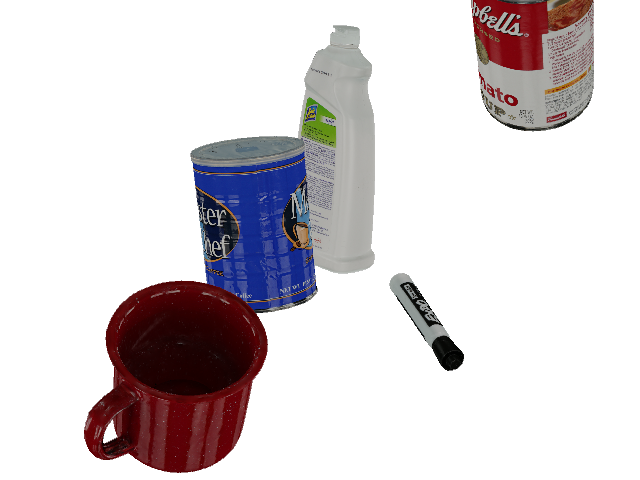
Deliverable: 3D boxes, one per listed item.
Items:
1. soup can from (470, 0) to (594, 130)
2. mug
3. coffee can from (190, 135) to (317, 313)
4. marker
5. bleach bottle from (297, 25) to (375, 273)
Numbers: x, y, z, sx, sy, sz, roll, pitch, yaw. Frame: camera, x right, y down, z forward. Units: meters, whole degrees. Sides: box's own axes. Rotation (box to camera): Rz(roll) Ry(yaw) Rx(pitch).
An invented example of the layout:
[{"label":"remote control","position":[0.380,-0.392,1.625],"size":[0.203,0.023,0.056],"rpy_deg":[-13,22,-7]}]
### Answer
[{"label":"soup can","position":[0.121,-0.120,0.606],"size":[0.068,0.068,0.102],"rpy_deg":[0,-37,14]},{"label":"mug","position":[-0.091,0.090,0.634],"size":[0.093,0.082,0.117],"rpy_deg":[35,47,23]},{"label":"coffee can","position":[-0.059,-0.017,0.970],"size":[0.103,0.140,0.103],"rpy_deg":[-5,15,1]},{"label":"marker","position":[0.082,0.063,0.836],"size":[0.020,0.020,0.121],"rpy_deg":[0,28,-18]},{"label":"bleach bottle","position":[0.020,-0.099,1.132],"size":[0.067,0.251,0.103],"rpy_deg":[-12,25,-44]}]
